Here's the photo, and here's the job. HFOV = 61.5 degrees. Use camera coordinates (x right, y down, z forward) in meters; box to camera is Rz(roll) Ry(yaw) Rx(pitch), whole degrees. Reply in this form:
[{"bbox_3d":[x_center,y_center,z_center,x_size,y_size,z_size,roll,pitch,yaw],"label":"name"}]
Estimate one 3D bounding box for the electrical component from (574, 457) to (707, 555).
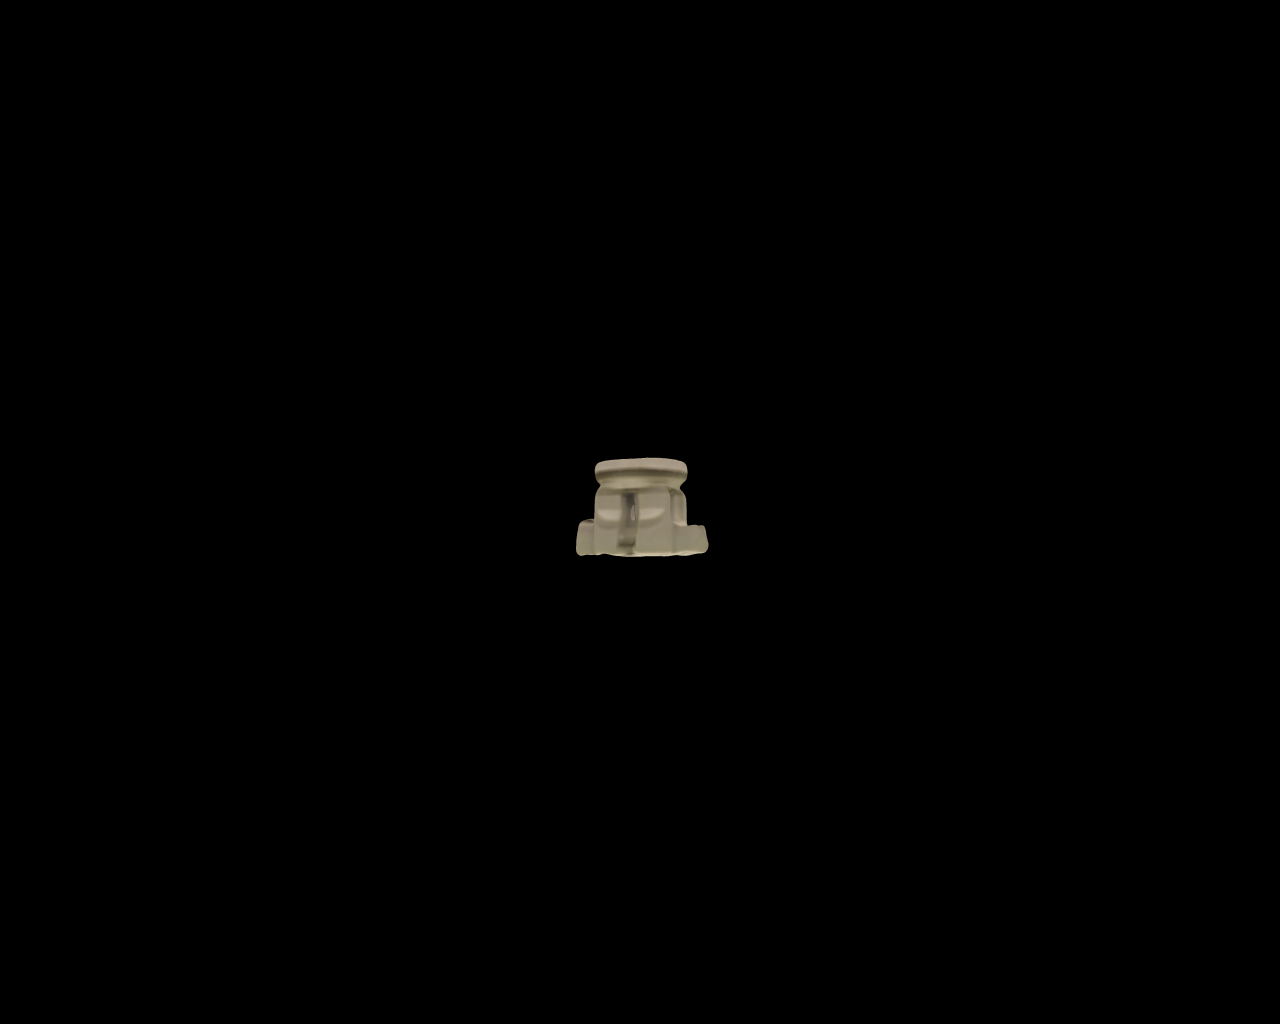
[{"bbox_3d":[0.001,-0.003,0.650,0.078,0.057,0.058,-1,-4,20],"label":"electrical component"}]
